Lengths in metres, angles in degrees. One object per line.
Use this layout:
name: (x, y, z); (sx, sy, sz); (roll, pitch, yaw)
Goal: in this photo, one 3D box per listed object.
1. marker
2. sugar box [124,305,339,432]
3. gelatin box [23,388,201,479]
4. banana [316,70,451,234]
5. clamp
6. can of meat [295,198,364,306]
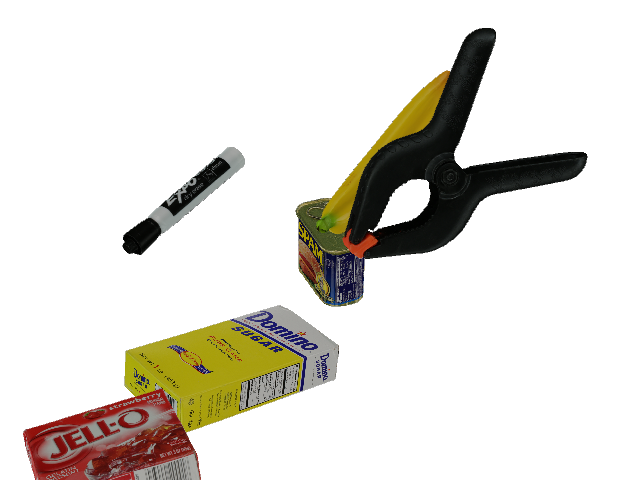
marker: (-0.101, -0.029, 0.791); (0.020, 0.020, 0.121); (0, 36, 49)
sugar box: (-0.079, 0.113, 0.971); (0.175, 0.048, 0.093); (-18, 35, -36)
gelatin box: (-0.123, 0.127, 0.625); (0.089, 0.030, 0.073); (-14, 27, -18)
banana: (0.061, -0.072, 0.984); (0.037, 0.197, 0.070); (40, -13, -6)
clamp: (0.093, -0.042, 0.714); (0.120, 0.171, 0.039); (42, 6, -7)
can of meat: (0.012, 0.014, 1.213); (0.057, 0.084, 0.102); (-14, 39, -19)
